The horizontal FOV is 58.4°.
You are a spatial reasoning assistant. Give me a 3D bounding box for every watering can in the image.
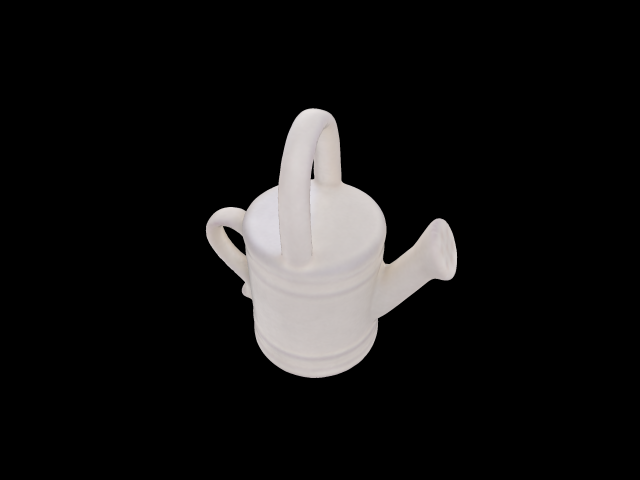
[{"bbox_3d":[0.004,0.000,0.402,0.173,0.194,0.101,-4,43,-4],"label":"watering can"}]
